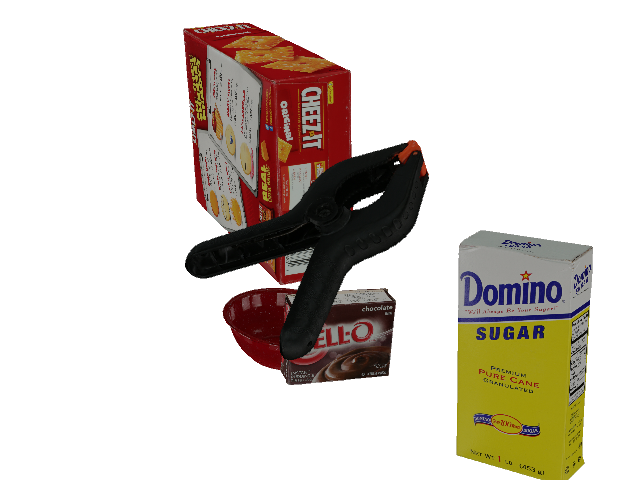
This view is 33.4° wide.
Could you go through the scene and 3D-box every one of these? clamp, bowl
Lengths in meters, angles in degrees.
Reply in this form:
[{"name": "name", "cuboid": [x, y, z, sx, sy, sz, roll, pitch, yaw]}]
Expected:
[{"name": "clamp", "cuboid": [0.008, 0.002, 0.680, 0.171, 0.120, 0.039, -34, -38, -8]}, {"name": "bowl", "cuboid": [-0.044, 0.118, 1.346, 0.162, 0.055, 0.162, 5, 23, -2]}]

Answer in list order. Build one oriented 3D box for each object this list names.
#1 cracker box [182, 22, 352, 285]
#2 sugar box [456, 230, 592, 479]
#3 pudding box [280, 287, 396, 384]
[{"name": "cracker box", "cuboid": [-0.046, -0.081, 0.886, 0.072, 0.164, 0.214, -11, 24, -21]}, {"name": "sugar box", "cuboid": [0.150, 0.086, 0.800, 0.093, 0.176, 0.048, 9, 21, 34]}, {"name": "pudding box", "cuboid": [0.018, 0.098, 1.101, 0.113, 0.090, 0.039, -4, 27, -17]}]
